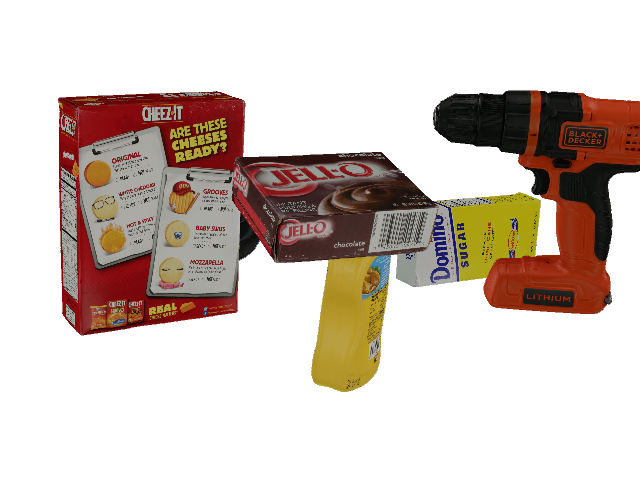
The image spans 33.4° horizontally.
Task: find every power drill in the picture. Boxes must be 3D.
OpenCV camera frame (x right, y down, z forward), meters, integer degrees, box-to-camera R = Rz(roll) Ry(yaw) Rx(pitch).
[{"bbox_3d":[0.181,-0.033,0.882,0.184,0.188,0.057,5,29,7],"label":"power drill"}]

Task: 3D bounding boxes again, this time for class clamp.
[{"bbox_3d":[-0.084,-0.018,1.214,0.120,0.039,0.171,-1,36,25],"label":"clamp"}]

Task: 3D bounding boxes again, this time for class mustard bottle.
[{"bbox_3d":[0.034,0.035,0.975,0.058,0.192,0.096,15,21,19],"label":"mustard bottle"}]

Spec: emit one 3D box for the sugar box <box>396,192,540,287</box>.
[{"bbox_3d":[0.174,-0.002,1.249,0.175,0.093,0.048,-8,18,-31],"label":"sugar box"}]

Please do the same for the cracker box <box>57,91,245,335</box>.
[{"bbox_3d":[-0.160,-0.030,1.009,0.163,0.214,0.072,-7,18,-30],"label":"cracker box"}]

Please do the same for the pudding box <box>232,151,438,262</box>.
[{"bbox_3d":[0.007,-0.024,0.706,0.113,0.039,0.090,-2,30,-24],"label":"pudding box"}]
